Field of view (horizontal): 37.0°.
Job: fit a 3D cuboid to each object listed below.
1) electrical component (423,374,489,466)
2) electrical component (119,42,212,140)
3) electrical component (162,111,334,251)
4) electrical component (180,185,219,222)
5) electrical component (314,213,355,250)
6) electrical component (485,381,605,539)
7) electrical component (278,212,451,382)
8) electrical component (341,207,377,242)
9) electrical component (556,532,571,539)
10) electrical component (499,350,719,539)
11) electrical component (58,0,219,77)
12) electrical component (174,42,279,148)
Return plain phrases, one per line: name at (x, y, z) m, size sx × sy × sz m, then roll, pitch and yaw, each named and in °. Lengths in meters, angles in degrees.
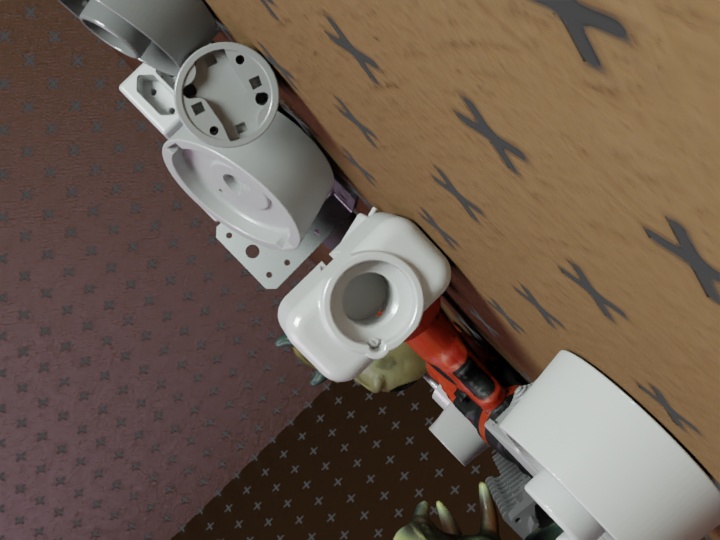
electrical component at (0.087, 0.108, 0.894) m, size 0.079 × 0.077 × 0.044 m, roll 45°, pitch 177°, yaw 22°
electrical component at (-0.118, -0.122, 0.744) m, size 0.047 × 0.066 × 0.076 m, roll 45°, pitch 178°, yaw 8°
electrical component at (-0.068, -0.069, 0.704) m, size 0.108 × 0.060 × 0.108 m, roll 30°, pitch 159°, yaw 13°
electrical component at (-0.110, -0.095, 0.835) m, size 0.075 × 0.083 × 0.047 m, roll 47°, pitch 177°, yaw -19°
electrical component at (-0.016, -0.031, 0.877) m, size 0.061 × 0.035 × 0.035 m, roll 45°, pitch 178°, yaw -43°
electrical component at (0.128, 0.112, 0.637) m, size 0.099 × 0.048 × 0.100 m, roll 46°, pitch 177°, yaw -4°
electrical component at (0.002, 0.015, 0.613) m, size 0.053 × 0.095 × 0.059 m, roll 46°, pitch 177°, yaw -12°
electrical component at (0.000, 0.000, 0.695) m, size 0.040 × 0.078 × 0.040 m, roll 32°, pitch -179°, yaw -1°
electrical component at (0.163, 0.164, 0.696) m, size 0.044 × 0.065 × 0.044 m, roll 36°, pitch 158°, yaw 17°
electrical component at (0.114, 0.097, 0.512) m, size 0.108 × 0.060 × 0.108 m, roll 46°, pitch 177°, yaw 3°
electrical component at (-0.126, -0.158, 0.609) m, size 0.099 × 0.064 × 0.099 m, roll 32°, pitch 174°, yaw 4°
electrical component at (-0.074, -0.097, 0.587) m, size 0.055 × 0.055 × 0.047 m, roll 47°, pitch -179°, yaw -17°
